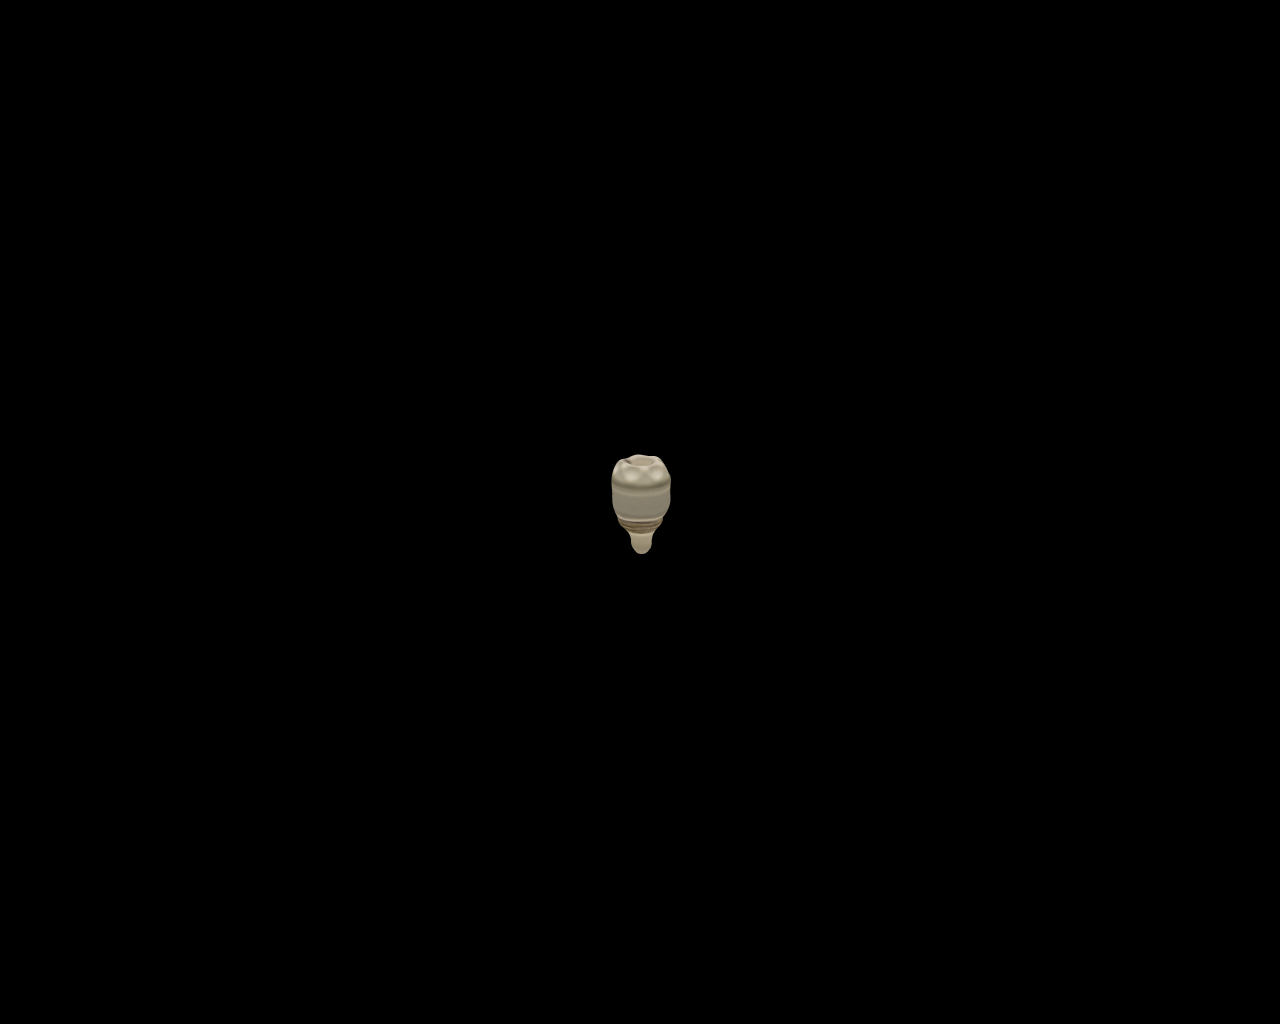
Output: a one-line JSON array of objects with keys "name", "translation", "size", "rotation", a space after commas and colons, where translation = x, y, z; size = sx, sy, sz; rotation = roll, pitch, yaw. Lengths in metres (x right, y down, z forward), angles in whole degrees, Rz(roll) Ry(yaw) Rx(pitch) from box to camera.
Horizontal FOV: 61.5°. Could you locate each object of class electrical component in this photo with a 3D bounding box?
[{"name": "electrical component", "translation": [0.001, -0.003, 0.650], "size": [0.035, 0.061, 0.035], "rotation": [0, 22, 0]}]
